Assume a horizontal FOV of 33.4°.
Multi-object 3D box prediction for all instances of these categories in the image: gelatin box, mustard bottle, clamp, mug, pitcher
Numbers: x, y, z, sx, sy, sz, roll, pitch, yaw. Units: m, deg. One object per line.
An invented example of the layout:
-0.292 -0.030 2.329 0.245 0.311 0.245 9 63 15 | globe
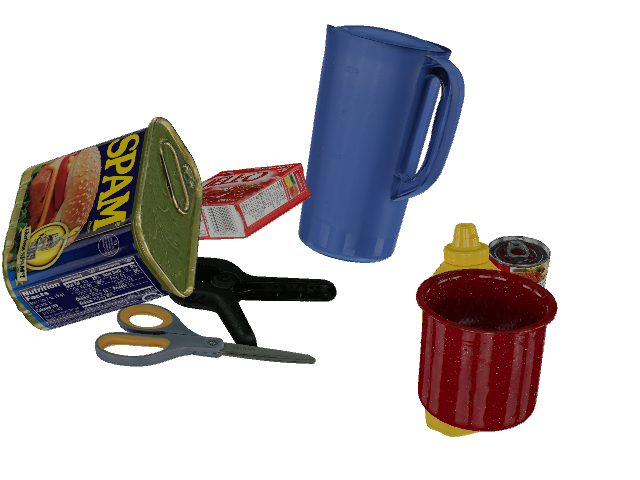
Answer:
-0.064 -0.028 0.774 0.089 0.030 0.073 -1 24 44 | gelatin box
0.137 0.078 0.986 0.096 0.192 0.058 -14 17 -33 | mustard bottle
-0.108 0.063 1.210 0.210 0.036 0.164 15 28 23 | clamp
0.107 0.070 0.733 0.093 0.081 0.117 -2 25 -8 | mug
0.057 -0.101 1.135 0.145 0.243 0.149 10 16 -4 | pitcher

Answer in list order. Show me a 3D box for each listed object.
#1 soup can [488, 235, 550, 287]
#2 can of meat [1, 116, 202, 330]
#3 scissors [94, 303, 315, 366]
0.217 0.055 1.189 0.068 0.102 0.068 0 28 0 | soup can
-0.114 -0.008 0.560 0.084 0.102 0.057 -17 -47 15 | can of meat
-0.111 0.090 1.011 0.201 0.016 0.096 -1 32 -9 | scissors
